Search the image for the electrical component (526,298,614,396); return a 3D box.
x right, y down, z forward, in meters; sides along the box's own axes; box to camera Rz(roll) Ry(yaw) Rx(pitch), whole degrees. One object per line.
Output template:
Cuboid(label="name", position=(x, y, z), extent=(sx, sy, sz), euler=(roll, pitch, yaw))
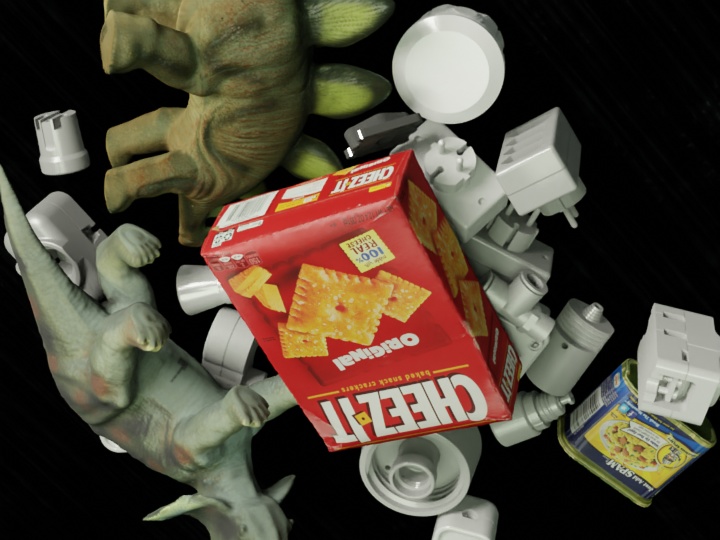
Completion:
Cuboid(label="electrical component", position=(0.173, 0.059, 0.877), extent=(0.043, 0.043, 0.081), euler=(28, 120, -2))

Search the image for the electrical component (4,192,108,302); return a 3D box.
Cuboid(label="electrical component", position=(-0.256, -0.012, 0.933), extent=(0.054, 0.059, 0.095), euler=(-33, 106, 27))

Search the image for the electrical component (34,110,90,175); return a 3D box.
Cuboid(label="electrical component", position=(-0.249, -0.106, 0.893), extent=(0.040, 0.040, 0.046), euler=(-1, 112, 14))

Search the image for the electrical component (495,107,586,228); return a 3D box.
Cuboid(label="electrical component", position=(0.142, -0.066, 0.793), extent=(0.047, 0.083, 0.075), euler=(-26, 109, 25))

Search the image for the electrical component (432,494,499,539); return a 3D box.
Cuboid(label="electrical component", position=(0.093, 0.256, 0.994), extent=(0.054, 0.059, 0.095), euler=(14, 120, 6))

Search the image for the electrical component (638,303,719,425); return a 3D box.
Cuboid(label="electrical component", position=(0.251, 0.073, 0.838), extent=(0.056, 0.089, 0.050), euler=(14, 121, 6))

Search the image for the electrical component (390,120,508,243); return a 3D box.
Cuboid(label="electrical component", position=(0.066, -0.073, 0.792), extent=(0.047, 0.075, 0.083), euler=(-42, 76, -9))

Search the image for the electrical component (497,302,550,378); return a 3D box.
Cuboid(label="electrical component", position=(0.084, 0.056, 0.889), extent=(0.109, 0.056, 0.108), euler=(30, 121, -4))

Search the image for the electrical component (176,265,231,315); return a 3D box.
Cuboid(label="electrical component", position=(-0.119, 0.013, 0.925), extent=(0.065, 0.044, 0.044), euler=(-9, 115, 13))

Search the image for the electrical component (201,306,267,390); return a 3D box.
Cuboid(label="electrical component", position=(-0.106, 0.103, 0.963), extent=(0.074, 0.052, 0.138), euler=(20, 120, 2))

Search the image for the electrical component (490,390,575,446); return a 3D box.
Cuboid(label="electrical component", position=(0.146, 0.122, 0.919), extent=(0.078, 0.040, 0.040), euler=(-26, 109, 24))

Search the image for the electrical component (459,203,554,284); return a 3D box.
Cuboid(label="electrical component", position=(0.115, -0.025, 0.843), extent=(0.083, 0.047, 0.075), euler=(27, 121, -2))

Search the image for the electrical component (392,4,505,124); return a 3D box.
Cuboid(label="electrical component", position=(0.067, -0.151, 0.784), extent=(0.080, 0.051, 0.080), euler=(6, 119, 10))

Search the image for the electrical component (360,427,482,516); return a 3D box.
Cuboid(label="electrical component", position=(0.051, 0.169, 0.956), extent=(0.108, 0.060, 0.108), euler=(6, 119, 11))

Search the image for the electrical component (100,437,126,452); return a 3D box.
Cuboid(label="electrical component", position=(-0.213, 0.112, 0.990), extent=(0.054, 0.059, 0.095), euler=(-5, 116, 17))
